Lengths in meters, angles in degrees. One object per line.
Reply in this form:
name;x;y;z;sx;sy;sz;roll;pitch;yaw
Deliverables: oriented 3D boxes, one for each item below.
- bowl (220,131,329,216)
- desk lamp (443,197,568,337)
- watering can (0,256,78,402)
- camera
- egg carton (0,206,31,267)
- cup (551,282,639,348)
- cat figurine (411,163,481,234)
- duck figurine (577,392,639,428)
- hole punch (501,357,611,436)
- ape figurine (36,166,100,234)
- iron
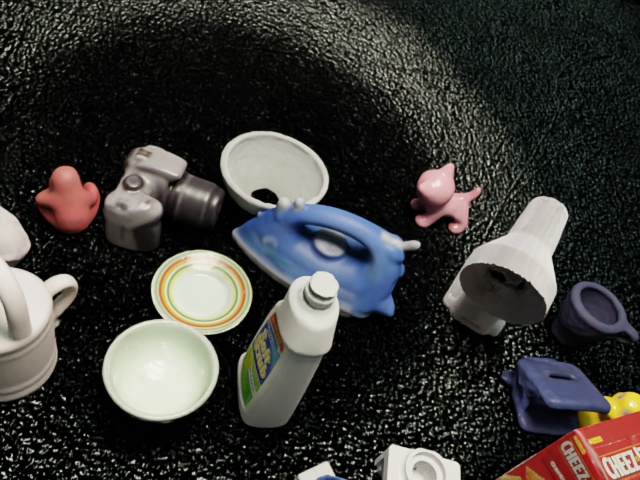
bowl;-0.075;-0.087;0.885;0.168;0.074;0.167;12;49;-13
desk lamp;0.263;0.046;0.817;0.118;0.213;0.204;34;48;8
watering can;-0.322;0.080;0.562;0.101;0.194;0.173;27;47;1
camera;-0.207;-0.058;0.789;0.137;0.100;0.143;19;47;-7
egg carton;-0.428;-0.009;0.678;0.150;0.069;0.107;33;47;6
cup;0.418;0.133;0.888;0.117;0.095;0.092;37;48;11
cat figurine;0.209;-0.076;0.963;0.128;0.117;0.067;7;50;-17
duck figurine;0.424;0.245;0.803;0.105;0.086;0.077;10;49;-15
hole punch;0.324;0.206;0.791;0.109;0.091;0.101;9;49;-15
ape figurine;-0.328;-0.059;0.746;0.078;0.092;0.076;0;52;-22
iron;0.007;0.003;0.798;0.258;0.141;0.119;23;47;-3
